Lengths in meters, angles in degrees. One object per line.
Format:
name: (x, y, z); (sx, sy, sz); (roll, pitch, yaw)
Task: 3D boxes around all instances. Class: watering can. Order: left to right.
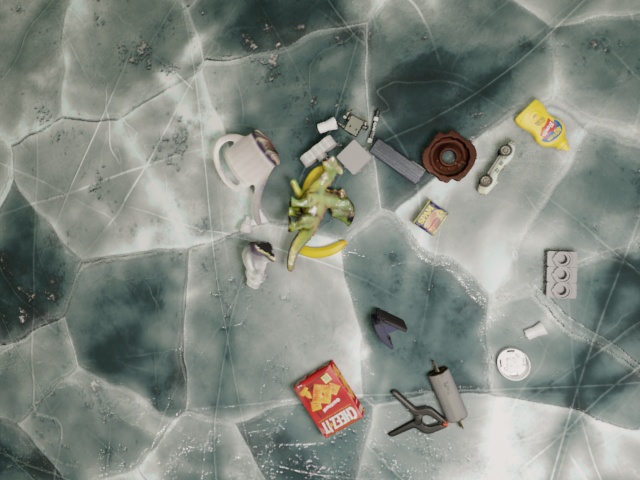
watering can: (-0.238, -0.245, 1.841); (0.223, 0.104, 0.349); (-35, 84, 9)

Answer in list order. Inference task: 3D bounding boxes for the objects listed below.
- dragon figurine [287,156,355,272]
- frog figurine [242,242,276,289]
dragon figurine: (0.005, -0.090, 1.788); (0.243, 0.123, 0.406); (1, 103, -9)
frog figurine: (-0.237, 0.090, 1.846); (0.157, 0.122, 0.140); (-55, 49, 17)
